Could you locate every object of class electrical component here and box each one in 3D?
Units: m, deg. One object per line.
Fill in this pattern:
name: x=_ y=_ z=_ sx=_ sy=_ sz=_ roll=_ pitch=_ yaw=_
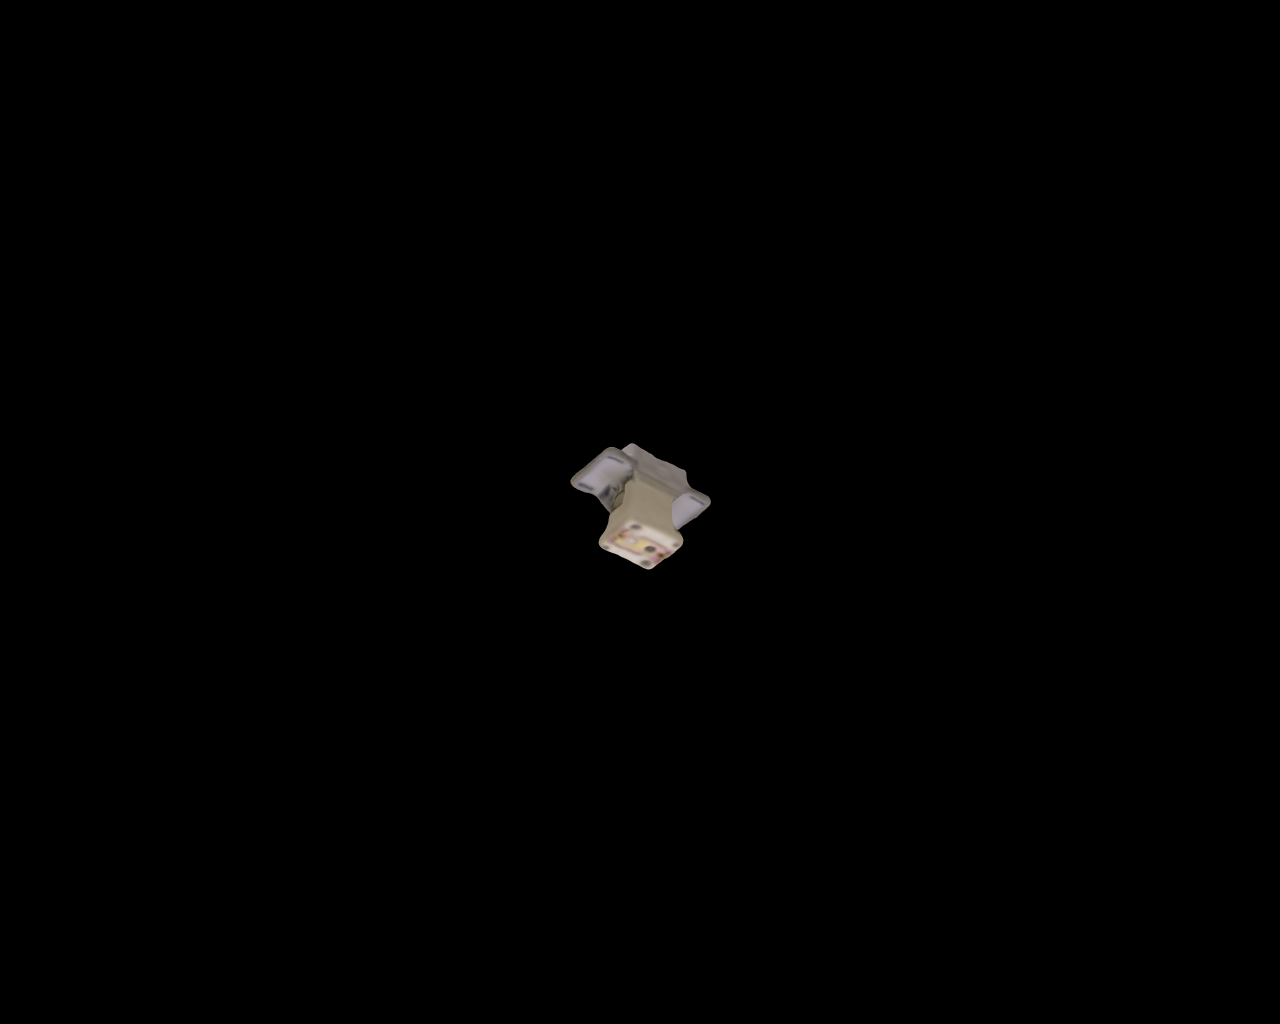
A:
electrical component: x=0.001 y=-0.003 z=0.650 sx=0.081 sy=0.064 sz=0.042 roll=25 pitch=-45 yaw=-28
